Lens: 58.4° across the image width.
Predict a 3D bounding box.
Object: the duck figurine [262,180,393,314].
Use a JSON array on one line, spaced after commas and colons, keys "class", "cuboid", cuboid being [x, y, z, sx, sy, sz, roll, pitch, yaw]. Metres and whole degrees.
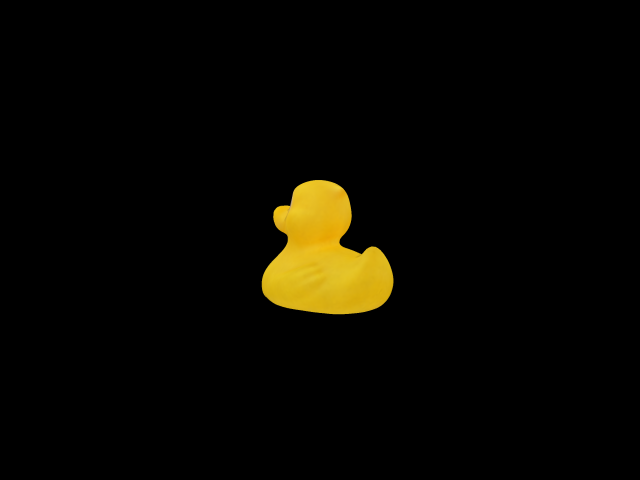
[{"class": "duck figurine", "cuboid": [0.004, 0.001, 0.400, 0.104, 0.086, 0.078, 8, 12, 43]}]
